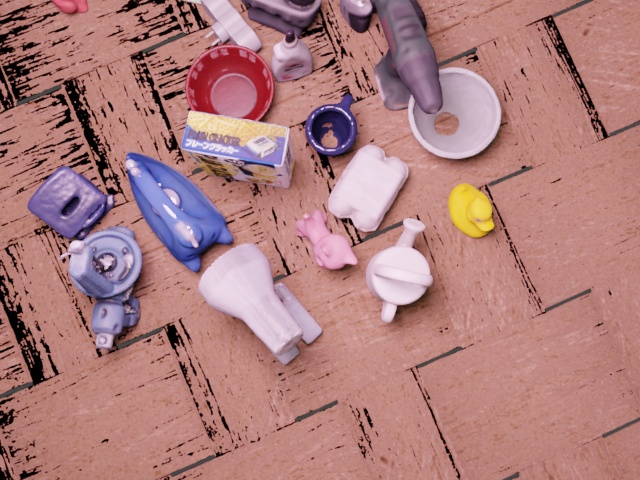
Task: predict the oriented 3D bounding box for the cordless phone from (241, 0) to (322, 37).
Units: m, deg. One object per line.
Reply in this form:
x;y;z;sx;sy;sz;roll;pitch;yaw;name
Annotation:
-0.073;-0.449;1.008;0.147;0.185;0.094;18;86;1;cordless phone

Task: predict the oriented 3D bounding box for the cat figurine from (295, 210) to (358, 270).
0.009;0.004;1.011;0.067;0.117;0.128;-36;87;-3;cat figurine

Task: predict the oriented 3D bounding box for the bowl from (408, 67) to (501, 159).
0.239;-0.224;1.052;0.167;0.074;0.167;0;86;-1;bowl

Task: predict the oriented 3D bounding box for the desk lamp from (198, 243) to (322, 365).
-0.091;0.112;0.954;0.118;0.213;0.203;-42;87;-3;desk lamp

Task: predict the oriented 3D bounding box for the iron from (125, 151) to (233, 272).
-0.274;-0.070;1.001;0.118;0.141;0.258;-42;87;-3;iron

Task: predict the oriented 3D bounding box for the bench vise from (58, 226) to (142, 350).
-0.351;0.073;0.951;0.121;0.219;0.207;-17;86;-2;bench vise

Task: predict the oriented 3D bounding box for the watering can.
0.135;0.052;0.971;0.101;0.194;0.173;-6;86;-1;watering can

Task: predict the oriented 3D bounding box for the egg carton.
0.087;-0.095;1.043;0.107;0.069;0.150;30;86;2;egg carton

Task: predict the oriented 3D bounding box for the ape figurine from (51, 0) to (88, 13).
-0.474;-0.468;1.051;0.076;0.092;0.078;21;86;1;ape figurine

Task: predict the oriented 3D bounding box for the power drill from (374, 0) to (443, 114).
0.149;-0.301;0.989;0.075;0.208;0.230;-17;86;-1;power drill

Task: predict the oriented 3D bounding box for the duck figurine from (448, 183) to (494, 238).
0.280;-0.056;1.035;0.077;0.086;0.104;-27;87;-2;duck figurine

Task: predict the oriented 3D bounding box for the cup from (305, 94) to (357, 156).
0.025;-0.202;1.037;0.091;0.095;0.118;27;86;2;cup

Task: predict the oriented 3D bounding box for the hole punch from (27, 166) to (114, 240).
-0.442;-0.066;1.024;0.101;0.091;0.109;40;87;2;hole punch

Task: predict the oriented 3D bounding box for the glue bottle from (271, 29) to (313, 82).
-0.051;-0.329;1.006;0.078;0.173;0.037;-20;86;-2;glue bottle

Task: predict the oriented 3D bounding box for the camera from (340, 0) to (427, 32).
0.126;-0.432;1.052;0.143;0.101;0.137;-30;87;-2;camera
